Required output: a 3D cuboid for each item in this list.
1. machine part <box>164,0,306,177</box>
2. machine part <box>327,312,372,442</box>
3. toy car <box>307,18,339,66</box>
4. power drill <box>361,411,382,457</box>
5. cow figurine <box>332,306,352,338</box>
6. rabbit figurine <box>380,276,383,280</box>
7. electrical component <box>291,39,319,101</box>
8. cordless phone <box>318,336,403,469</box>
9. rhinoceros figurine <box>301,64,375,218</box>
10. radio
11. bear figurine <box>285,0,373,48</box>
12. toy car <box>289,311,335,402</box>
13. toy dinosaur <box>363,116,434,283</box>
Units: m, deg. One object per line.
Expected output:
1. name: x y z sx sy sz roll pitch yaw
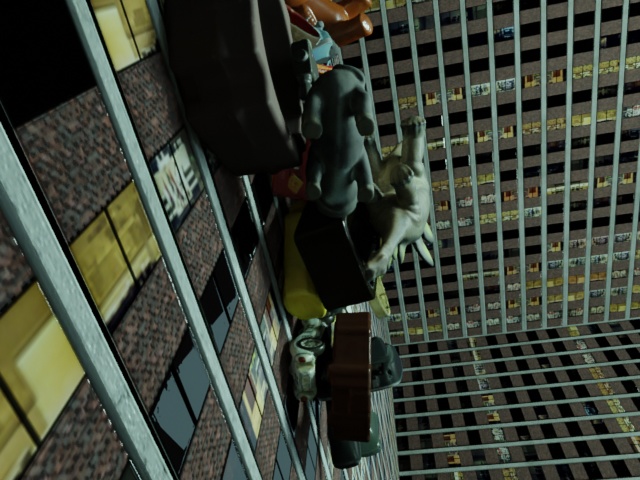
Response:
1. machine part: -0.078 -0.180 0.539 0.201 0.087 0.201 52 31 -71
2. machine part: 0.044 0.189 0.749 0.179 0.056 0.179 0 91 -84
3. toy car: -0.036 -0.326 0.922 0.103 0.109 0.161 63 0 -1
4. power drill: 0.066 0.339 1.061 0.232 0.086 0.207 -91 162 -55
5. cow figurine: 0.028 0.142 0.992 0.167 0.068 0.098 -71 146 -79
6. rabbit figurine: 0.068 0.028 1.192 0.170 0.121 0.159 65 11 -70
7. electrical component: -0.016 -0.189 0.596 0.063 0.021 0.094 54 30 -72
8. cordless phone: 0.066 0.258 0.856 0.088 0.147 0.184 57 22 -56
9. rhinoceros figurine: 0.015 -0.092 0.579 0.190 0.073 0.112 87 -4 -49
10. radio: 0.035 -0.010 0.771 0.230 0.073 0.131 -70 141 -61
11. bear figurine: -0.007 -0.440 0.965 0.195 0.132 0.120 40 42 -42
12. toy car: -0.010 0.159 0.769 0.202 0.056 0.073 -56 144 -76
13. toy dinosaur: 0.118 -0.077 0.814 0.471 0.105 0.198 -67 147 -51
